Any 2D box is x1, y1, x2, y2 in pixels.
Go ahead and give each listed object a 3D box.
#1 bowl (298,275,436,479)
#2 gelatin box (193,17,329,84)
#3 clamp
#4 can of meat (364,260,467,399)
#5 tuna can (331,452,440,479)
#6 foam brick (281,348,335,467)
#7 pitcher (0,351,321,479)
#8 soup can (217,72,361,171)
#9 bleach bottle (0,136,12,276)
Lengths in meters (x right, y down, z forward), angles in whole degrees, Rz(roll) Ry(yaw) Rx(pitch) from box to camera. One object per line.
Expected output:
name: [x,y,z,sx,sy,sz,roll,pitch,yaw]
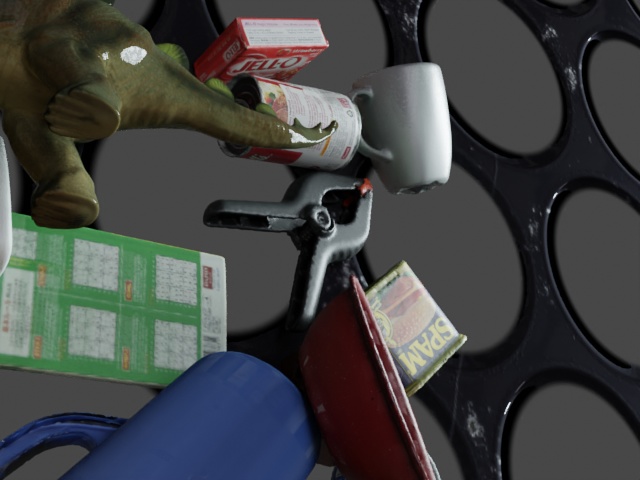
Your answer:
bowl: [0.027,0.107,0.715,0.162,0.055,0.162,-22,91,-87]
gelatin box: [-0.049,-0.153,0.882,0.089,0.073,0.030,-10,75,-41]
clamp: [-0.006,0.001,0.861,0.171,0.039,0.120,-25,87,-43]
can of meat: [0.057,0.076,0.861,0.084,0.058,0.101,53,46,0]
tuna can: [0.052,0.191,0.812,0.086,0.034,0.086,17,58,-30]
foam brick: [0.003,0.123,0.797,0.051,0.053,0.078,20,56,-29]
pitcher: [-0.111,0.168,0.643,0.242,0.145,0.149,-44,118,-46]
soup can: [-0.025,-0.095,0.875,0.102,0.069,0.068,6,65,-37]
bleach bottle: [-0.313,-0.030,0.623,0.250,0.068,0.102,5,63,-34]
